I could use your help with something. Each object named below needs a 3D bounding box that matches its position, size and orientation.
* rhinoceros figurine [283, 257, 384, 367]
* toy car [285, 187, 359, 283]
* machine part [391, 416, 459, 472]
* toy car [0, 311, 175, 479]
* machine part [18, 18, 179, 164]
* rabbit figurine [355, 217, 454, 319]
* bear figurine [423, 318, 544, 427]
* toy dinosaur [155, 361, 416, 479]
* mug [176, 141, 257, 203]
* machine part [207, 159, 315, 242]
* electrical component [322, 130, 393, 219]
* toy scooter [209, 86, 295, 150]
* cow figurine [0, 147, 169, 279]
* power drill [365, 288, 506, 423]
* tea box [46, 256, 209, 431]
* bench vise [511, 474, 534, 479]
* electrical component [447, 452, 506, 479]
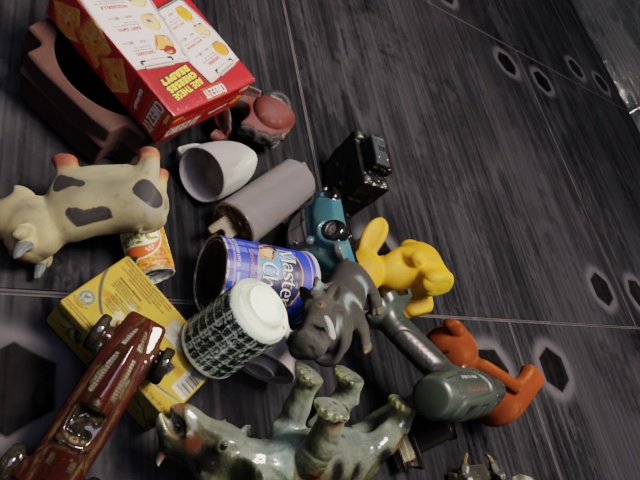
[{"bbox_3d":[0.020,0.089,0.666,0.190,0.073,0.112,-49,130,-56],"label":"rhinoceros figurine"},{"bbox_3d":[-0.002,-0.002,0.821,0.109,0.103,0.162,68,8,-47],"label":"toy car"},{"bbox_3d":[0.151,0.295,0.810,0.139,0.039,0.084,-6,60,-39],"label":"machine part"},{"bbox_3d":[-0.217,0.163,0.513,0.089,0.053,0.202,32,69,-8],"label":"toy car"},{"bbox_3d":[-0.284,-0.214,0.741,0.201,0.087,0.201,43,45,-7],"label":"machine part"},{"bbox_3d":[0.109,0.045,0.882,0.173,0.121,0.162,-6,64,-21],"label":"rabbit figurine"},{"bbox_3d":[0.258,0.207,0.898,0.196,0.120,0.132,52,40,8],"label":"bear figurine"},{"bbox_3d":[0.002,0.258,0.648,0.404,0.192,0.131,25,6,-47],"label":"toy dinosaur"},{"bbox_3d":[-0.152,-0.111,0.798,0.110,0.080,0.107,27,29,21],"label":"mug"},{"bbox_3d":[-0.081,-0.057,0.813,0.079,0.079,0.243,50,43,-2],"label":"machine part"},{"bbox_3d":[0.065,-0.118,0.929,0.058,0.134,0.115,11,56,-35],"label":"electrical component"},{"bbox_3d":[-0.124,-0.196,0.867,0.184,0.075,0.135,19,53,-26],"label":"toy scooter"},{"bbox_3d":[-0.272,-0.031,0.611,0.195,0.085,0.127,-7,63,-10],"label":"cow figurine"},{"bbox_3d":[0.162,0.168,0.771,0.207,0.086,0.232,54,23,22],"label":"power drill"},{"bbox_3d":[-0.207,0.116,0.607,0.169,0.068,0.098,50,44,-2],"label":"tea box"},{"bbox_3d":[0.255,0.414,0.743,0.240,0.129,0.223,48,62,-31],"label":"bench vise"},{"bbox_3d":[0.239,0.371,0.826,0.102,0.045,0.078,18,52,-31],"label":"electrical component"}]
